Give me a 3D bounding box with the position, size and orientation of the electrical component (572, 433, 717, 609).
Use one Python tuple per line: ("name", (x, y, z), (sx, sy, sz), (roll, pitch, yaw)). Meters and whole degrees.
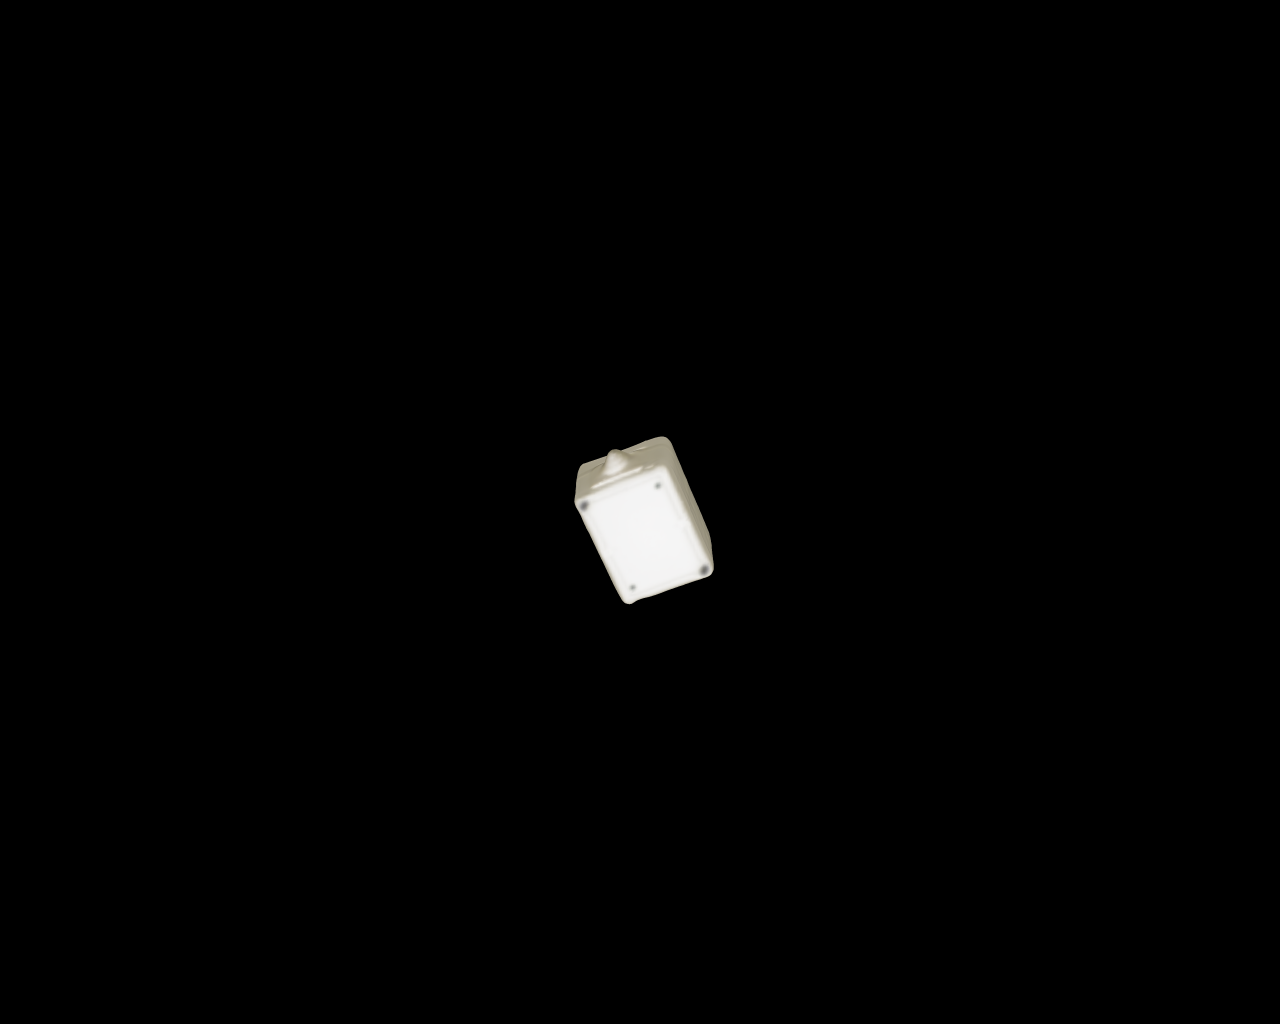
("electrical component", (0.001, -0.003, 0.650), (0.062, 0.096, 0.061), (-20, 24, 9))
